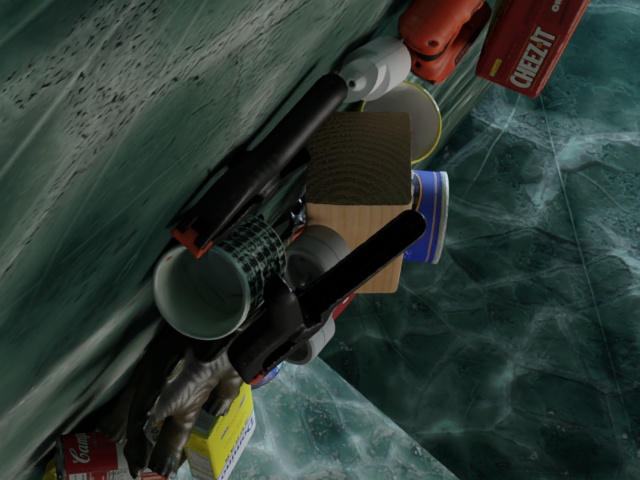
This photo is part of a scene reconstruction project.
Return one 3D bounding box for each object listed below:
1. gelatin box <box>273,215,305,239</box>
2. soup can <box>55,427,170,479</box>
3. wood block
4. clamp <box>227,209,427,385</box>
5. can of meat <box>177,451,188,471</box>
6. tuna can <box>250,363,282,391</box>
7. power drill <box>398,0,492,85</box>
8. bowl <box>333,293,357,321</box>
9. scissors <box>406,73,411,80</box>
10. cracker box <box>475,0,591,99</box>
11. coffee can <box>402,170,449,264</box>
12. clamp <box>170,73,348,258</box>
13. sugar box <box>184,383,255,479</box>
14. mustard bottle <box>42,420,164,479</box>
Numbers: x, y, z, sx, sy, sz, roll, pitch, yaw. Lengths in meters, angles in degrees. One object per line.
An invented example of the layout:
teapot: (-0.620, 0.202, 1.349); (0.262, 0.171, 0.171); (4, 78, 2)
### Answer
gelatin box: (-0.008, 0.002, 1.273); (0.073, 0.030, 0.089); (-30, 140, 3)
soup can: (-0.198, 0.216, 1.021); (0.102, 0.068, 0.069); (-2, 156, -18)
wood block: (0.034, -0.028, 0.986); (0.206, 0.090, 0.091); (89, 3, -66)
clamp: (-0.023, 0.059, 0.829); (0.164, 0.036, 0.210); (-21, 160, -48)
can of meat: (-0.188, 0.217, 1.264); (0.057, 0.102, 0.084); (-52, 177, 13)
tuna can: (-0.088, 0.142, 1.257); (0.086, 0.034, 0.086); (-12, -153, 6)
power drill: (0.131, -0.226, 0.962); (0.184, 0.057, 0.187); (-50, 174, -6)
bowl: (0.015, 0.060, 1.389); (0.162, 0.055, 0.162); (-49, 171, -11)
scissors: (0.092, -0.182, 1.194); (0.202, 0.016, 0.096); (-50, 177, 10)
cracker box: (0.224, -0.256, 1.038); (0.213, 0.072, 0.164); (-67, 179, -56)
coffee can: (0.065, -0.031, 1.178); (0.103, 0.140, 0.103); (175, -80, -90)
clamp: (-0.047, -0.047, 0.814); (0.171, 0.039, 0.120); (-44, 168, -20)
sugar box: (-0.112, 0.207, 1.191); (0.093, 0.048, 0.176); (-60, 163, -26)
mustard bottle: (-0.229, 0.231, 1.128); (0.096, 0.058, 0.191); (-40, 169, 18)
